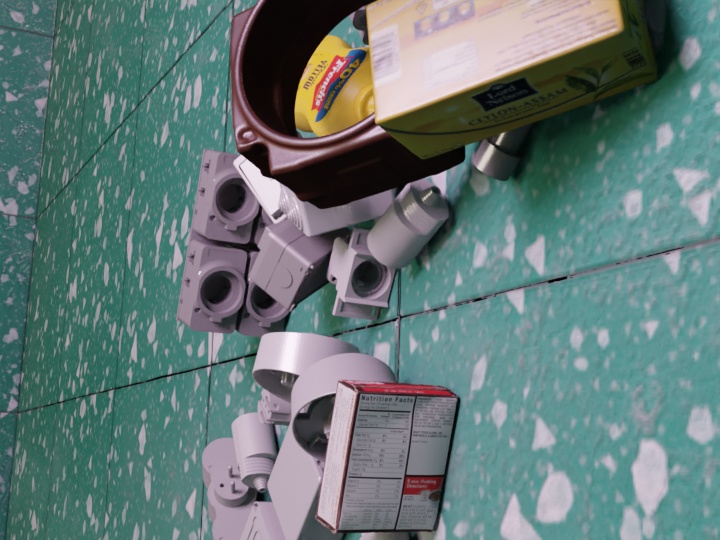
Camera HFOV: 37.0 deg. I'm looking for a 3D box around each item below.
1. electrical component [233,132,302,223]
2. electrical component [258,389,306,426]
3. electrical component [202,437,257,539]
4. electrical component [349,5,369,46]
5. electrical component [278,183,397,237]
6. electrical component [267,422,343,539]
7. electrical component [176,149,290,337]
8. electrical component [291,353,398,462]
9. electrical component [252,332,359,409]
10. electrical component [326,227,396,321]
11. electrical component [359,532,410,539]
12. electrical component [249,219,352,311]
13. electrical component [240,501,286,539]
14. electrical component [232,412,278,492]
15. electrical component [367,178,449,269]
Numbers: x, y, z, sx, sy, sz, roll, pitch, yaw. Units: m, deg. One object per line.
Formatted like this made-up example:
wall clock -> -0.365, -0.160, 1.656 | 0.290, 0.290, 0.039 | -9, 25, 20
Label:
electrical component -> -0.077, -0.096, 1.053 | 0.062, 0.061, 0.096 | -38, 78, 16
electrical component -> -0.074, 0.136, 1.066 | 0.040, 0.046, 0.040 | -29, 57, 59
electrical component -> -0.136, 0.235, 1.137 | 0.073, 0.052, 0.138 | 97, 162, -47
electrical component -> 0.015, -0.252, 0.973 | 0.078, 0.058, 0.057 | 107, 154, -42
electrical component -> -0.022, -0.070, 0.950 | 0.100, 0.100, 0.048 | -137, 32, -67
electrical component -> -0.040, 0.194, 0.976 | 0.099, 0.048, 0.099 | -69, 29, 26
electrical component -> -0.122, -0.026, 1.142 | 0.060, 0.105, 0.186 | 22, 103, 64
electrical component -> -0.008, 0.118, 0.879 | 0.064, 0.099, 0.099 | -105, 33, -50
electrical component -> -0.047, 0.092, 0.968 | 0.099, 0.099, 0.064 | -23, 56, 61
electrical component -> 0.000, 0.000, 0.955 | 0.064, 0.042, 0.081 | -140, 62, -62
electrical component -> 0.019, 0.213, 0.858 | 0.040, 0.040, 0.078 | -55, 36, 44
electrical component -> -0.052, -0.017, 1.014 | 0.061, 0.096, 0.061 | 38, 128, 13
electrical component -> -0.068, 0.278, 1.002 | 0.078, 0.057, 0.113 | -69, 29, 26
electrical component -> -0.108, 0.194, 1.123 | 0.043, 0.043, 0.081 | -59, 34, 40
electrical component -> 0.043, -0.041, 0.875 | 0.081, 0.043, 0.043 | -52, 39, 47
